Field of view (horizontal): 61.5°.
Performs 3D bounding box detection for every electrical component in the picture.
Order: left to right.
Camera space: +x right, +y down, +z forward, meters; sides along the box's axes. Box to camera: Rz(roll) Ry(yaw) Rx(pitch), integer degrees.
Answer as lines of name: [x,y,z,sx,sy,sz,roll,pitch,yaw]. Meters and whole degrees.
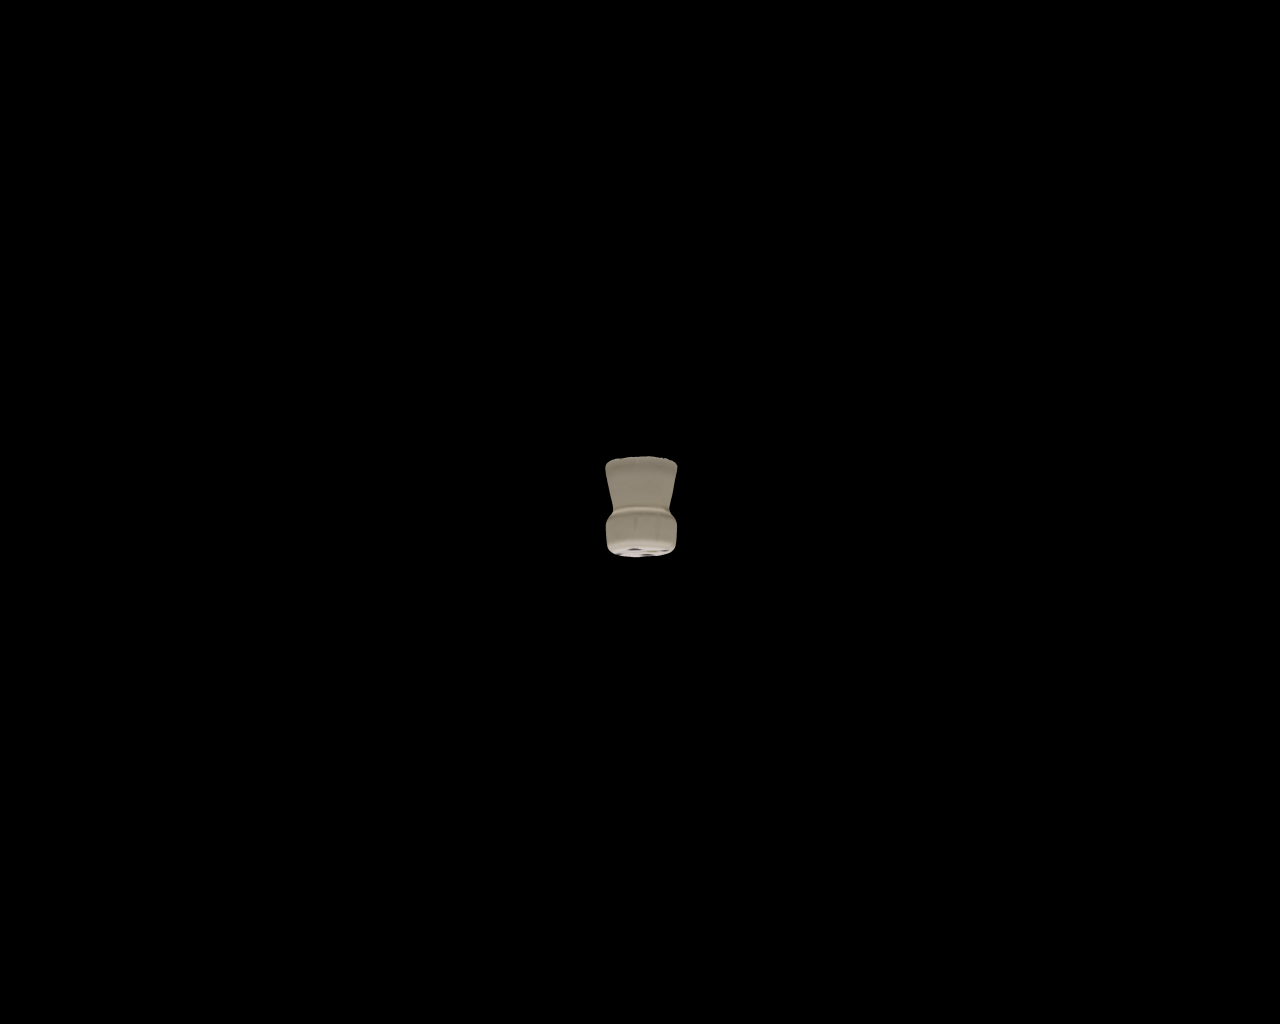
electrical component: [0.001,-0.003,0.650,0.045,0.055,0.045,0,-12,0]
